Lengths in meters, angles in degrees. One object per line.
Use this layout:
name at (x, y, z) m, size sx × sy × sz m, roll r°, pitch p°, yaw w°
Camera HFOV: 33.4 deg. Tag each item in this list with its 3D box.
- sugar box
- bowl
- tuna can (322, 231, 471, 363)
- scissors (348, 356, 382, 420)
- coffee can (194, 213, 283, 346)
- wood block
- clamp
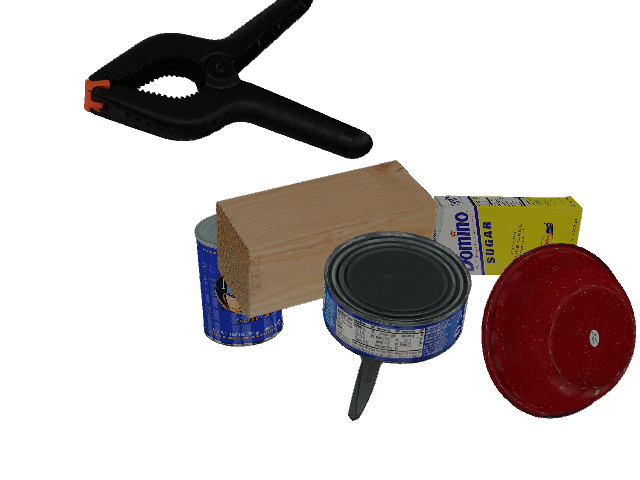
sugar box at (0.223, -0.005, 1.298) m, size 0.176 × 0.093 × 0.048 m, roll -2°, pitch 23°, yaw -10°
bowl at (0.226, 0.084, 0.954) m, size 0.161 × 0.162 × 0.055 m, roll 0°, pitch 2°, yaw -23°
tuna can at (0.044, 0.033, 0.627) m, size 0.086 × 0.034 × 0.086 m, roll 2°, pitch 36°, yaw -2°
scissors at (0.026, 0.080, 0.828) m, size 0.096 × 0.016 × 0.201 m, roll 10°, pitch 24°, yaw 24°
coffee can at (-0.100, 0.046, 1.334) m, size 0.103 × 0.140 × 0.103 m, roll -2°, pitch 25°, yaw 1°
wood block at (0.005, -0.004, 1.095) m, size 0.205 × 0.090 × 0.091 m, roll -14°, pitch 40°, yaw -21°
clamp at (-0.069, -0.113, 0.804) m, size 0.209 × 0.165 × 0.036 m, roll -16°, pitch -28°, yaw -22°
